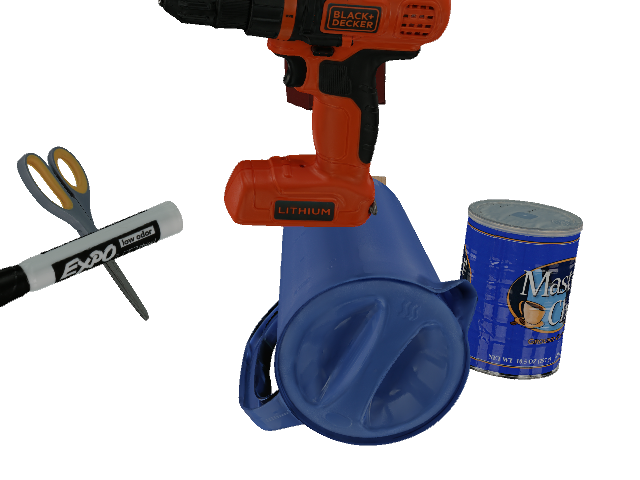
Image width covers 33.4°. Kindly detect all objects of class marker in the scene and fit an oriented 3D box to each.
[{"bbox_3d":[-0.128,0.008,0.566,0.120,0.020,0.020,-25,13,-31],"label":"marker"}]

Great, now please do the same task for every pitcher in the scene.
[{"bbox_3d":[0.019,0.043,0.823,0.149,0.145,0.243,7,23,-7],"label":"pitcher"}]

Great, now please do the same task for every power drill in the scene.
[{"bbox_3d":[-0.018,-0.097,0.704,0.184,0.188,0.057,2,39,-10],"label":"power drill"}]

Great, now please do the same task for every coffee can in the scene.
[{"bbox_3d":[0.178,0.042,0.978,0.103,0.140,0.103,5,16,-2],"label":"coffee can"}]

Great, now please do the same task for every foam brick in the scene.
[{"bbox_3d":[0.013,-0.147,0.950,0.078,0.051,0.053,-7,19,-23],"label":"foam brick"}]

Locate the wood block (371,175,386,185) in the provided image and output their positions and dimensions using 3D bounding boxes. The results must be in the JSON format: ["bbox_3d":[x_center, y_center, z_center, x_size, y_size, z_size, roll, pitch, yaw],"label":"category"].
[{"bbox_3d":[0.055,-0.023,1.643,0.091,0.090,0.206,4,25,2],"label":"wood block"}]

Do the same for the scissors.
[{"bbox_3d":[-0.229,-0.016,1.083,0.016,0.201,0.096,-28,25,24],"label":"scissors"}]
